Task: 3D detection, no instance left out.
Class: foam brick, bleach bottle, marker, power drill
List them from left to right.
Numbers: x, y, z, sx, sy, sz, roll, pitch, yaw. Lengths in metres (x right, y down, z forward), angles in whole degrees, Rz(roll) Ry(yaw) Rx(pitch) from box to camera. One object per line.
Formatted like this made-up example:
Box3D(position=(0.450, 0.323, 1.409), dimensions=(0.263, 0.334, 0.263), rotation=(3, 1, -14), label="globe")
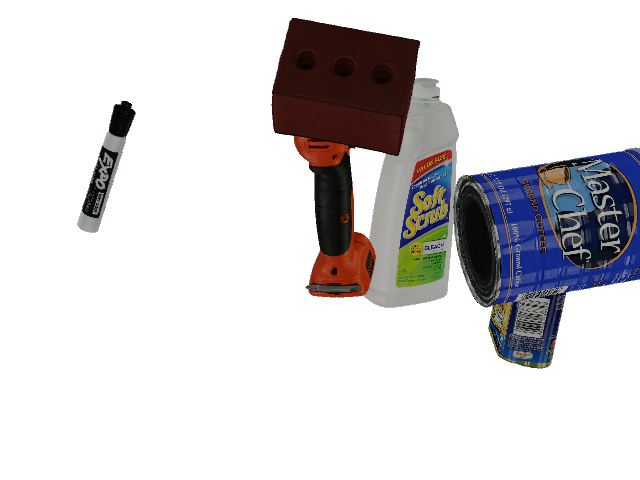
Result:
Box3D(position=(-0.182, -0.062, 0.907), dimensions=(0.020, 0.121, 0.020), rotation=(19, 23, -9), label="marker")
Box3D(position=(0.017, -0.055, 0.991), dimensions=(0.057, 0.188, 0.184), rotation=(-1, 23, 13), label="power drill")
Box3D(position=(0.014, -0.089, 0.621), dimensions=(0.078, 0.053, 0.051), rotation=(11, -20, 6), label="foam brick")
Box3D(position=(0.102, -0.055, 1.197), dimensions=(0.102, 0.251, 0.068), rotation=(-8, 22, -26), label="bleach bottle")

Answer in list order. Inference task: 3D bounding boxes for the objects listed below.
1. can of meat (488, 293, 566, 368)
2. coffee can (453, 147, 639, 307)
Box3D(position=(0.196, 0.063, 1.013), dimensions=(0.057, 0.084, 0.102), rotation=(8, 18, -1), label="can of meat")
Box3D(position=(0.184, -0.010, 0.819), dimensions=(0.140, 0.103, 0.103), rotation=(-9, 1, -8), label="coffee can")
